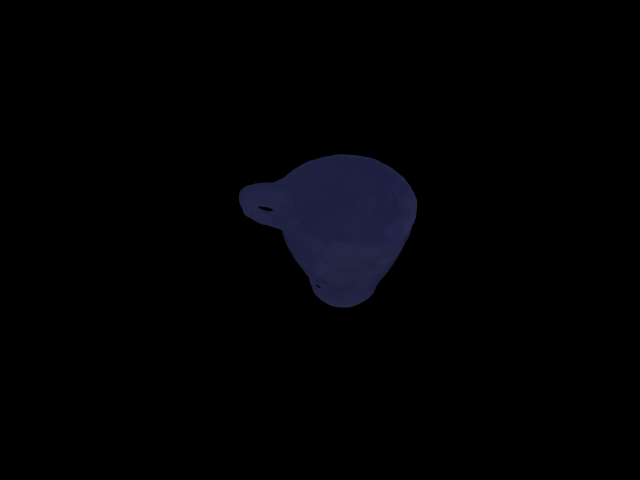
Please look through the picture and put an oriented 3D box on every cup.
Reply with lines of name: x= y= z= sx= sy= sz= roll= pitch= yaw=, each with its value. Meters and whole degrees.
cup: x=0.004 y=0.001 z=0.400 sx=0.117 sy=0.095 sz=0.091 roll=7 pitch=50 yaw=6
